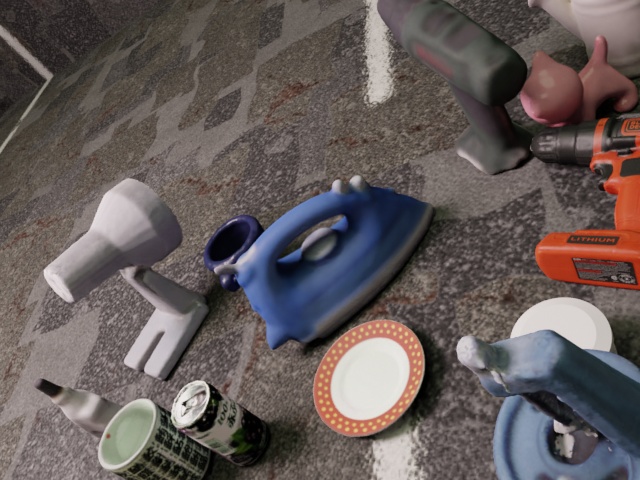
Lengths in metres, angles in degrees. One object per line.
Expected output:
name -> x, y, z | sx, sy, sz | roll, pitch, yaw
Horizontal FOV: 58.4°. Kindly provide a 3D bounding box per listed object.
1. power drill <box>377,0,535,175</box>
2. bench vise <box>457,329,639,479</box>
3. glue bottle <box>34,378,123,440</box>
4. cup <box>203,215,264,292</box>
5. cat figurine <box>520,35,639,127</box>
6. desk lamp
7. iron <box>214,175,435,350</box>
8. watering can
power drill -> 0.163, -0.183, 0.665 | 0.075, 0.209, 0.229 | -40, 37, 3
bench vise -> 0.187, 0.101, 0.352 | 0.207, 0.220, 0.121 | -28, 39, 18
glue bottle -> -0.267, 0.209, 0.686 | 0.078, 0.174, 0.037 | -12, 46, 34
cup -> -0.096, 0.036, 0.771 | 0.091, 0.095, 0.117 | -24, 40, 22
cat figurine -> 0.273, -0.166, 0.626 | 0.128, 0.118, 0.067 | -43, 37, -1
desk lamp -> -0.256, 0.052, 0.798 | 0.117, 0.214, 0.203 | 3, 55, 43
iron -> 0.006, 0.002, 0.676 | 0.258, 0.142, 0.118 | -41, 37, 2
watering can -> 0.322, -0.282, 0.636 | 0.172, 0.195, 0.101 | -16, 44, 30
